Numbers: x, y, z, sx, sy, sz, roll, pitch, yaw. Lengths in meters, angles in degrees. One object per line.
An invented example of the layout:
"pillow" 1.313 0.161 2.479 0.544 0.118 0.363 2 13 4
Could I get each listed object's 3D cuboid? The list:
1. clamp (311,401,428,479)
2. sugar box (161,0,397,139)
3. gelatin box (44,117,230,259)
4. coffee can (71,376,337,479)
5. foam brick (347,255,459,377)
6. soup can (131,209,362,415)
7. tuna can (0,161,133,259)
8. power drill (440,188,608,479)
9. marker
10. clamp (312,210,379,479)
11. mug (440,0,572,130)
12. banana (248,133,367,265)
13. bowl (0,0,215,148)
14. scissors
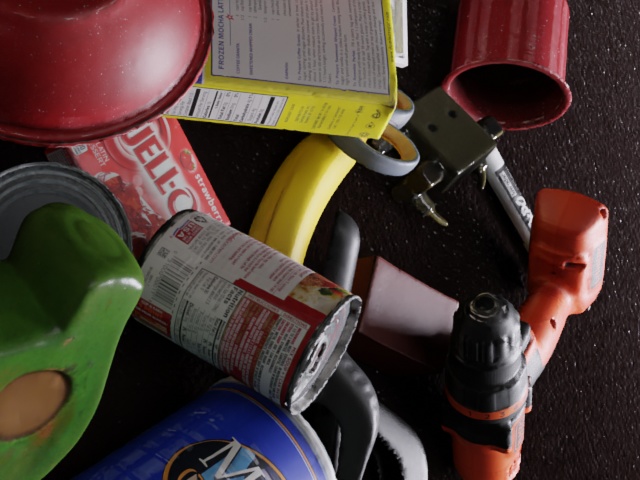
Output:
"clamp" 0.049 0.181 0.681 0.164 0.036 0.210 -21 100 -41
"sugar box" -0.047 -0.112 0.598 0.176 0.048 0.093 4 63 -12
"gelatin box" -0.101 -0.030 0.598 0.073 0.030 0.089 -35 105 -38
"coffee can" -0.073 0.147 0.542 0.140 0.103 0.103 -30 102 -39
"foam brick" 0.042 0.051 0.688 0.078 0.051 0.053 30 65 -32
"soup can" -0.039 0.035 0.547 0.102 0.068 0.068 28 55 16
"tuna can" -0.139 0.004 0.539 0.086 0.034 0.086 -1 93 -18
"power drill" 0.137 0.053 0.718 0.187 0.057 0.184 -54 152 -33
"marker" 0.153 -0.017 0.813 0.020 0.020 0.121 -45 111 -35
"clamp" -0.024 0.076 0.607 0.039 0.120 0.171 -28 108 -76
"mug" 0.141 -0.133 0.788 0.117 0.093 0.081 55 40 -58
"banana" -0.014 -0.003 0.664 0.069 0.037 0.197 40 59 -51
"bowl" -0.131 -0.127 0.524 0.162 0.055 0.162 4 62 -8
"scissors" -0.016 -0.082 0.654 0.201 0.016 0.096 2 48 -36
